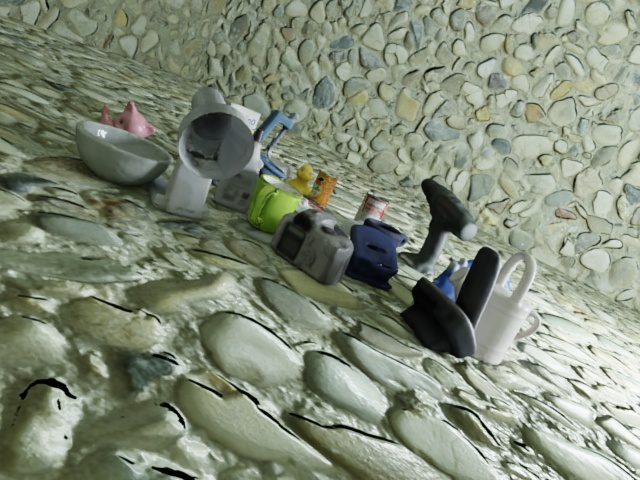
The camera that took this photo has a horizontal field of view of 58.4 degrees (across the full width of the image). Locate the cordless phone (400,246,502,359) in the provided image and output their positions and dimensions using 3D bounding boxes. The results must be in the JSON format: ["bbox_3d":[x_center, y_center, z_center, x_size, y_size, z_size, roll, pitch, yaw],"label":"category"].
[{"bbox_3d":[0.225,0.084,0.941,0.094,0.185,0.147,18,15,-29],"label":"cordless phone"}]

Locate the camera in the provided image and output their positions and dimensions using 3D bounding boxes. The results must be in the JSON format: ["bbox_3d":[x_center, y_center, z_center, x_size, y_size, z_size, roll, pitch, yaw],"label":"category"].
[{"bbox_3d":[0.010,0.004,1.037,0.142,0.101,0.137,34,16,31],"label":"camera"}]

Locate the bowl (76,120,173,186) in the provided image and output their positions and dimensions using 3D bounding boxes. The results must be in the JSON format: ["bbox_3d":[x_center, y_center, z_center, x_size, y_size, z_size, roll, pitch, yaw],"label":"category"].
[{"bbox_3d":[-0.345,-0.139,0.988,0.167,0.075,0.167,24,13,-6],"label":"bowl"}]

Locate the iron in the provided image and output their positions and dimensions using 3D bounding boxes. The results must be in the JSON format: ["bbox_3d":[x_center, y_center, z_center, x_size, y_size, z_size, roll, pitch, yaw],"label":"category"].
[{"bbox_3d":[0.287,0.093,1.116,0.259,0.141,0.118,14,18,-41],"label":"iron"}]

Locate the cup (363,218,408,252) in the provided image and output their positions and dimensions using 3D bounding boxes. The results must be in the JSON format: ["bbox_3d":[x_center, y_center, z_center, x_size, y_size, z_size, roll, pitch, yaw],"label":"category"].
[{"bbox_3d":[0.129,0.015,1.228,0.118,0.095,0.091,16,16,-35],"label":"cup"}]

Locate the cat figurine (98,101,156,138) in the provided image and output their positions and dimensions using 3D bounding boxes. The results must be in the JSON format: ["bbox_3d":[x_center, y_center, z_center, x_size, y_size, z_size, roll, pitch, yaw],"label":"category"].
[{"bbox_3d":[-0.390,-0.221,1.125,0.127,0.118,0.067,31,14,22],"label":"cat figurine"}]

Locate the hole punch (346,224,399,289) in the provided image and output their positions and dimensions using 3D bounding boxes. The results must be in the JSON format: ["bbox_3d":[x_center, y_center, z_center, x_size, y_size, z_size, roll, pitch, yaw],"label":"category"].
[{"bbox_3d":[0.102,0.032,1.121,0.109,0.091,0.101,21,14,-19],"label":"hole punch"}]

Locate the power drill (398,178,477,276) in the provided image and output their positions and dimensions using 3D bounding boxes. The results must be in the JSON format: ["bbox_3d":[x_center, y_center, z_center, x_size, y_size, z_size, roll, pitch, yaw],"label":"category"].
[{"bbox_3d":[0.283,-0.028,1.427,0.076,0.208,0.228,16,16,-34],"label":"power drill"}]

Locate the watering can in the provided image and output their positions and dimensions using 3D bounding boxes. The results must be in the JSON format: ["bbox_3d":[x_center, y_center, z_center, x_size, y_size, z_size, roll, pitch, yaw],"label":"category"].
[{"bbox_3d":[0.304,0.106,0.986,0.173,0.194,0.100,18,15,-28],"label":"watering can"}]

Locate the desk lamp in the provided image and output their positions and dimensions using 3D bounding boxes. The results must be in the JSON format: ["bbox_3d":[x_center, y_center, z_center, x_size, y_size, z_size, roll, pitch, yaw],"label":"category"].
[{"bbox_3d":[-0.206,-0.146,0.968,0.118,0.213,0.202,18,15,-30],"label":"desk lamp"}]

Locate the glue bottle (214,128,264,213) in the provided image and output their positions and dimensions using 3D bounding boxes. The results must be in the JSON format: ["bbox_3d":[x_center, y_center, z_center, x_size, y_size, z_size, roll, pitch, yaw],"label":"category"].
[{"bbox_3d":[-0.149,-0.144,1.153,0.078,0.173,0.037,21,14,-18],"label":"glue bottle"}]

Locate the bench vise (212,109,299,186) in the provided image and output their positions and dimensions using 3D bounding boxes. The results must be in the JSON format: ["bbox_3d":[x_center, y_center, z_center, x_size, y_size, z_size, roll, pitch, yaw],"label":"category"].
[{"bbox_3d":[-0.147,-0.206,1.290,0.208,0.220,0.121,15,17,-37],"label":"bench vise"}]

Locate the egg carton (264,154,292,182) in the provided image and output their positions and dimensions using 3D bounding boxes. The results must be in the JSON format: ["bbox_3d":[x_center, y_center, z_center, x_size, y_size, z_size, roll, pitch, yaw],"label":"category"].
[{"bbox_3d":[-0.137,-0.186,1.559,0.107,0.069,0.150,27,13,5],"label":"egg carton"}]

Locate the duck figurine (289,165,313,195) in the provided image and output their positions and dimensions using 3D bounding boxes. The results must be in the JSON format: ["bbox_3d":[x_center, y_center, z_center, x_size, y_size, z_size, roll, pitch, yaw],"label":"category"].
[{"bbox_3d":[-0.051,-0.175,1.638,0.077,0.086,0.104,23,13,-9],"label":"duck figurine"}]
